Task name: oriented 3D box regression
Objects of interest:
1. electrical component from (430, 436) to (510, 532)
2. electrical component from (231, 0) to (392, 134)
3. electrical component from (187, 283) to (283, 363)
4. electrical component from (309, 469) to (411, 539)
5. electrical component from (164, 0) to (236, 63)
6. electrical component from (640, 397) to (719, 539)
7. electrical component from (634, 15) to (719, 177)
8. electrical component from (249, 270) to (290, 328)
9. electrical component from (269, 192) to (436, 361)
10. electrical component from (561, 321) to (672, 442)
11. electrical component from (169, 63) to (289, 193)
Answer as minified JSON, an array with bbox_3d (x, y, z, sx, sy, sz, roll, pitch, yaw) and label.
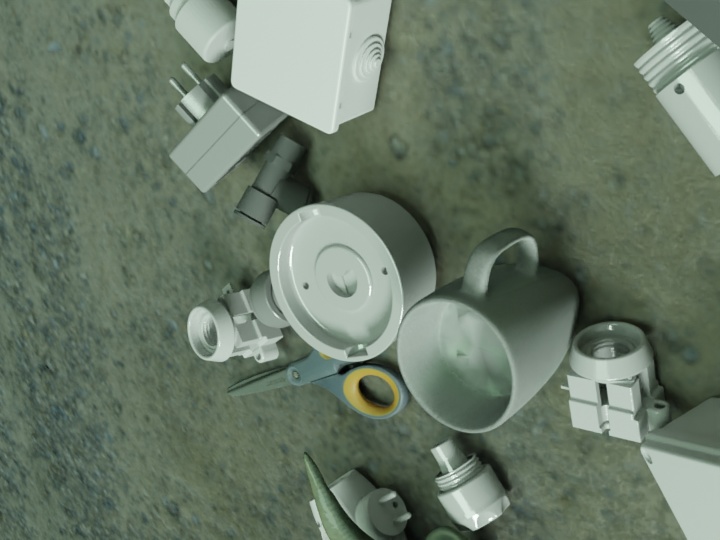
[{"bbox_3d":[0.072,0.146,0.745,0.043,0.043,0.062,-34,86,45],"label":"electrical component"},{"bbox_3d":[-0.031,-0.147,0.680,0.100,0.048,0.099,29,128,27],"label":"electrical component"},{"bbox_3d":[-0.098,0.043,0.824,0.048,0.055,0.066,-37,71,45],"label":"electrical component"},{"bbox_3d":[0.010,0.190,0.821,0.077,0.044,0.079,55,135,5],"label":"electrical component"},{"bbox_3d":[-0.111,-0.178,0.739,0.078,0.040,0.040,48,134,11],"label":"electrical component"},{"bbox_3d":[0.215,0.129,0.570,0.108,0.056,0.109,62,170,-2],"label":"electrical component"},{"bbox_3d":[0.171,-0.092,0.536,0.081,0.043,0.043,55,135,4],"label":"electrical component"},{"bbox_3d":[-0.048,0.016,0.781,0.055,0.045,0.045,-21,97,45],"label":"electrical component"},{"bbox_3d":[0.000,0.000,0.718,0.108,0.060,0.108,15,117,32],"label":"electrical component"},{"bbox_3d":[0.150,0.064,0.635,0.066,0.048,0.055,9,125,38],"label":"electrical component"},{"bbox_3d":[-0.103,-0.111,0.752,0.075,0.047,0.083,48,135,-6],"label":"electrical component"}]
